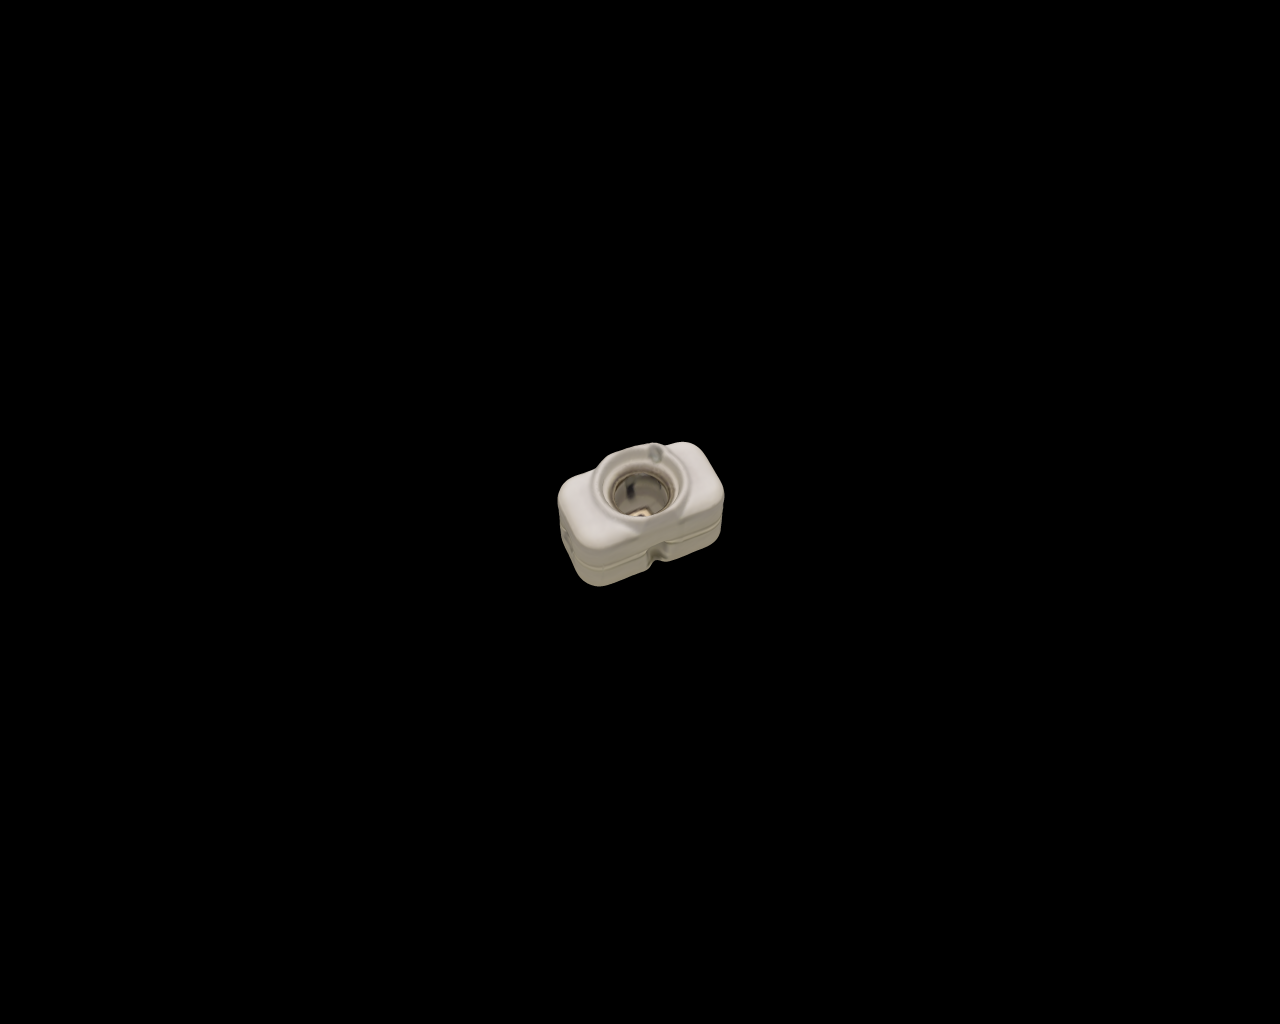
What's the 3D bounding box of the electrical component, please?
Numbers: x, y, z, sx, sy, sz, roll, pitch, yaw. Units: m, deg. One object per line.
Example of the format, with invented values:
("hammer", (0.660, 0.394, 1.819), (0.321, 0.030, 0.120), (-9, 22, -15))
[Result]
("electrical component", (0.001, -0.003, 0.650), (0.095, 0.054, 0.059), (-20, -31, -13))
